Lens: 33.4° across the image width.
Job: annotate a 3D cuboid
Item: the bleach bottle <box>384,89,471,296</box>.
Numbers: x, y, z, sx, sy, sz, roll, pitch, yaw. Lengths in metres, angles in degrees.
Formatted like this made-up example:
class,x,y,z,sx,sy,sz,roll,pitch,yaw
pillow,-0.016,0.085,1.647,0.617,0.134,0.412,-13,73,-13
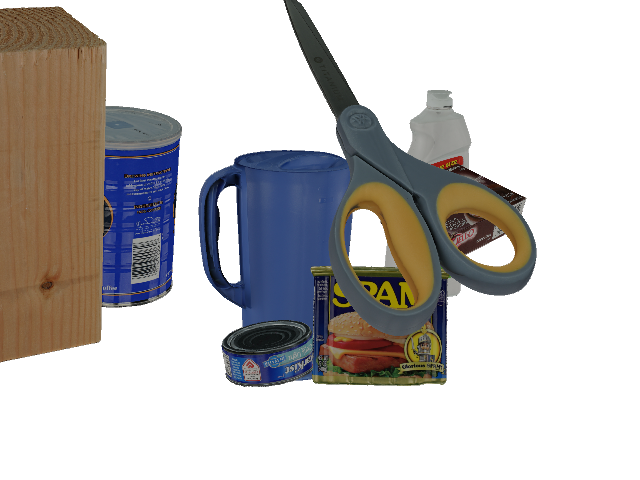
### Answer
class,x,y,z,sx,sy,sz,roll,pitch,yaw
bleach bottle,0.129,-0.056,1.298,0.102,0.251,0.068,-3,17,-17

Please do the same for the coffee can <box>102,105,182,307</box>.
class,x,y,z,sx,sy,sz,roll,pitch,yaw
coffee can,-0.169,-0.030,0.877,0.103,0.140,0.103,5,21,-2

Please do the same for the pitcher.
class,x,y,z,sx,sy,sz,roll,pitch,yaw
pitcher,-0.040,0.025,1.168,0.149,0.243,0.144,8,15,22

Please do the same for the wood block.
class,x,y,z,sx,sy,sz,roll,pitch,yaw
wood block,-0.195,-0.036,0.682,0.090,0.206,0.090,-10,31,-30

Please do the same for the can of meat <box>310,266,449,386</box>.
class,x,y,z,sx,sy,sz,roll,pitch,yaw
can of meat,0.043,0.062,0.774,0.102,0.084,0.057,1,-4,-1

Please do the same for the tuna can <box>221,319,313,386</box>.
class,x,y,z,sx,sy,sz,roll,pitch,yaw
tuna can,-0.047,0.103,0.982,0.086,0.034,0.086,-8,15,2

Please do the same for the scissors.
class,x,y,z,sx,sy,sz,roll,pitch,yaw
scissors,0.037,-0.043,0.479,0.096,0.202,0.016,2,-39,-10

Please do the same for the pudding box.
class,x,y,z,sx,sy,sz,roll,pitch,yaw
pudding box,0.128,-0.029,1.031,0.113,0.039,0.090,-22,41,-39
